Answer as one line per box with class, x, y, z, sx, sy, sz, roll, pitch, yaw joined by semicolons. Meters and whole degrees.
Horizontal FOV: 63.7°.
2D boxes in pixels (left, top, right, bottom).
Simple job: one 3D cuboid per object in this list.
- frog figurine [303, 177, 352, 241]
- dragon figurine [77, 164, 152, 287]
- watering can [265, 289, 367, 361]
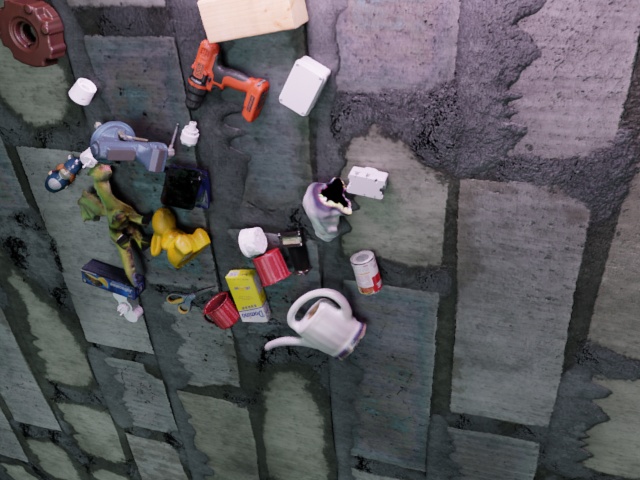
frog figurine;0.004;-0.066;1.307;0.139;0.124;0.156;56;139;21
dragon figurine;-0.641;-0.054;1.572;0.244;0.124;0.401;30;126;22
watering can;-0.008;0.275;1.524;0.224;0.106;0.341;35;125;-6
